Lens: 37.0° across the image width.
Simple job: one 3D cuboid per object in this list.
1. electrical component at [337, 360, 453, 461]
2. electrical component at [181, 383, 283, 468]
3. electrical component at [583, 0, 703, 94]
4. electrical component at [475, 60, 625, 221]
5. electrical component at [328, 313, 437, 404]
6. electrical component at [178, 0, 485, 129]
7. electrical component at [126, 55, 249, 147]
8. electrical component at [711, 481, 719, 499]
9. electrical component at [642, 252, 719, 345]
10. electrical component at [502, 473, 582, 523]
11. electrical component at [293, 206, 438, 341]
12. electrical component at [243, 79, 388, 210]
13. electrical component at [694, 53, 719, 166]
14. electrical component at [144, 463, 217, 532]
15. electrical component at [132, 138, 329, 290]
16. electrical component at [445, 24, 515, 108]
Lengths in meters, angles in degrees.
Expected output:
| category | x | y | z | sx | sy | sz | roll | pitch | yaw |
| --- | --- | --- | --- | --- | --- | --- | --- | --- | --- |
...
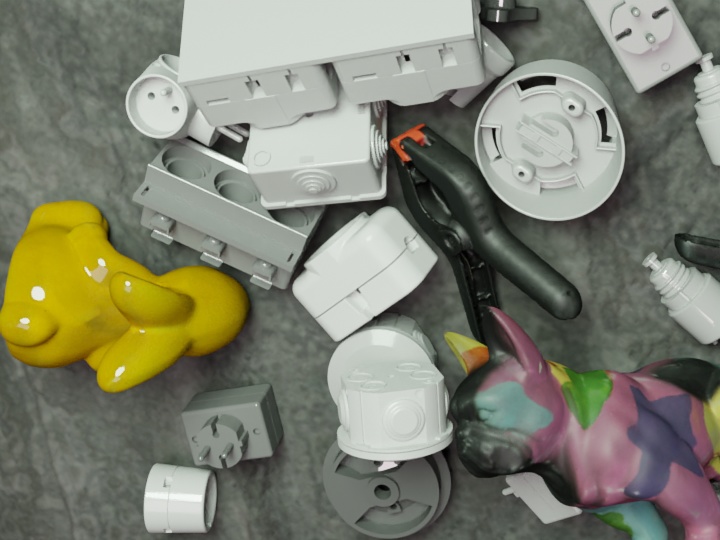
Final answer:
| category | x | y | z | sx | sy | sz | roll | pitch | yaw |
| --- | --- | --- | --- | --- | --- | --- | --- | --- | --- |
| electrical component | 0.023 | 0.097 | 0.742 | 0.080 | 0.080 | 0.051 | -2 | 102 | 11 |
| electrical component | -0.103 | 0.128 | 0.831 | 0.066 | 0.076 | 0.047 | -9 | 106 | 13 |
| electrical component | 0.179 | -0.159 | 0.687 | 0.047 | 0.075 | 0.083 | -30 | 101 | 18 |
| electrical component | 0.127 | -0.089 | 0.722 | 0.099 | 0.064 | 0.099 | 6 | 121 | 11 |
| electrical component | 0.019 | 0.075 | 0.806 | 0.080 | 0.051 | 0.080 | 3 | 108 | 9 |
| electrical component | -0.017 | -0.161 | 0.700 | 0.186 | 0.060 | 0.105 | -7 | 62 | 12 |
| electrical component | -0.114 | -0.112 | 0.754 | 0.079 | 0.077 | 0.044 | 30 | 111 | -1 |
| electrical component | 0.281 | 0.188 | 0.805 | 0.035 | 0.035 | 0.061 | -14 | 108 | 14 |
| electrical component | 0.231 | 0.017 | 0.755 | 0.078 | 0.040 | 0.040 | 41 | 110 | -4 |
| electrical component | 0.137 | 0.152 | 0.807 | 0.047 | 0.065 | 0.077 | 48 | 138 | -7 |
| electrical component | 0.000 | 0.000 | 0.773 | 0.059 | 0.053 | 0.095 | 49 | 126 | -7 |
| electrical component | -0.029 | -0.094 | 0.736 | 0.100 | 0.048 | 0.099 | -5 | 64 | 11 |
| electrical component | 0.242 | -0.106 | 0.713 | 0.040 | 0.040 | 0.078 | -23 | 102 | 16 |
| electrical component | -0.144 | 0.185 | 0.870 | 0.047 | 0.055 | 0.055 | 2 | 108 | 5 |
| electrical component | -0.094 | -0.040 | 0.781 | 0.121 | 0.078 | 0.063 | 24 | 132 | 1 |
| electrical component | 0.076 | -0.139 | 0.733 | 0.040 | 0.040 | 0.046 | 44 | 115 | -6 |
